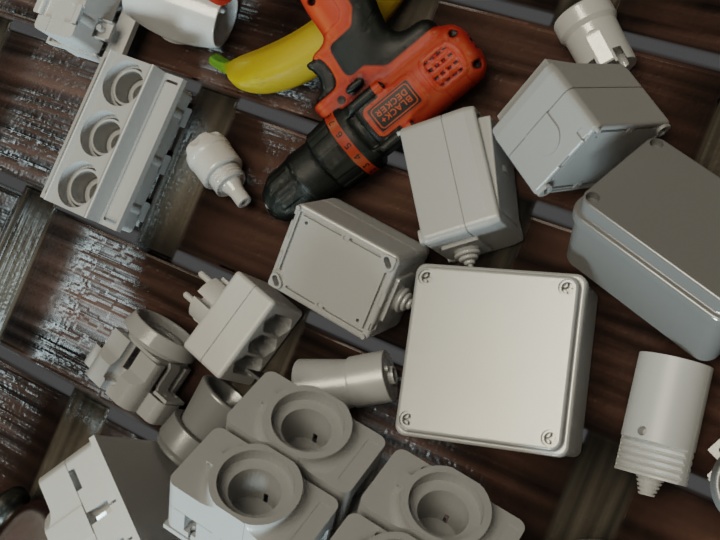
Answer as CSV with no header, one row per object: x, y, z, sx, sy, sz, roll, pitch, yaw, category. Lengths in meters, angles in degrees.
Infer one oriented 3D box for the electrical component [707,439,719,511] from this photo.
0.221,0.120,0.597,0.048,0.055,0.066,-45,65,8,electrical component

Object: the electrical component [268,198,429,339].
0.000,0.000,0.714,0.096,0.061,0.061,29,110,20,electrical component

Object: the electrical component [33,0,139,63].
-0.206,-0.232,0.856,0.079,0.063,0.121,21,87,26,electrical component

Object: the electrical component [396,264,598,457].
0.086,0.056,0.670,0.109,0.056,0.108,4,80,24,electrical component

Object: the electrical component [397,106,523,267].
0.071,-0.049,0.697,0.061,0.062,0.096,-17,72,19,electrical component

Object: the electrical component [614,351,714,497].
0.176,0.092,0.630,0.043,0.043,0.081,12,83,25,electrical component

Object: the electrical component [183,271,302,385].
-0.094,0.031,0.758,0.077,0.047,0.065,39,95,25,electrical component

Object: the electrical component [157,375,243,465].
-0.108,0.108,0.749,0.045,0.045,0.055,44,97,25,electrical component

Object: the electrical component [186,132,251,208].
-0.101,-0.071,0.792,0.035,0.035,0.061,-41,68,10,electrical component

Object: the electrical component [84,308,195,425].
-0.153,0.065,0.771,0.078,0.058,0.057,37,97,26,electrical component

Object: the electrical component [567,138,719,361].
0.186,-0.014,0.625,0.078,0.057,0.113,-38,62,-23,electrical component

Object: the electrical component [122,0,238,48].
-0.130,-0.217,0.828,0.077,0.044,0.079,21,62,9,electrical component

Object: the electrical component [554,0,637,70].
0.153,-0.147,0.696,0.040,0.040,0.046,-28,75,15,electrical component

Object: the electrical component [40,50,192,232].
-0.180,-0.094,0.814,0.079,0.063,0.121,23,88,26,electrical component

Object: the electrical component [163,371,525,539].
-0.009,0.149,0.640,0.186,0.060,0.105,29,48,16,electrical component

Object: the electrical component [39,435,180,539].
-0.129,0.206,0.702,0.060,0.105,0.186,-36,67,12,electrical component

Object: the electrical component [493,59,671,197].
0.138,-0.090,0.664,0.061,0.096,0.061,-50,61,39,electrical component

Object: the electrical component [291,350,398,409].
-0.008,0.075,0.715,0.065,0.044,0.044,-12,74,16,electrical component
